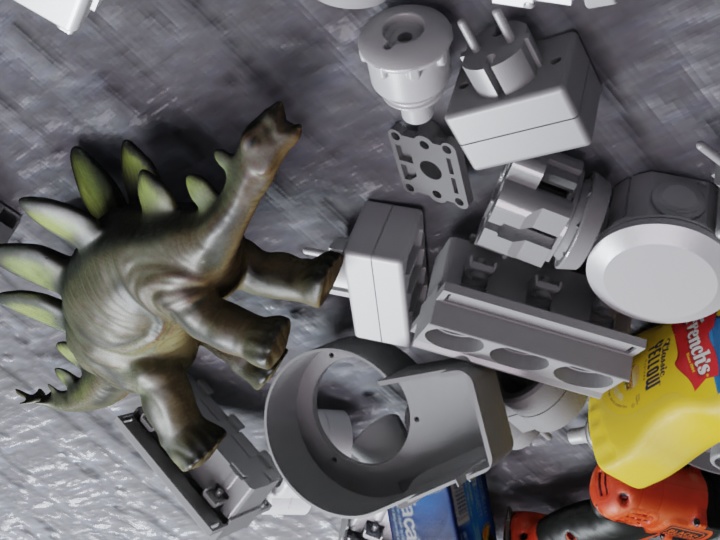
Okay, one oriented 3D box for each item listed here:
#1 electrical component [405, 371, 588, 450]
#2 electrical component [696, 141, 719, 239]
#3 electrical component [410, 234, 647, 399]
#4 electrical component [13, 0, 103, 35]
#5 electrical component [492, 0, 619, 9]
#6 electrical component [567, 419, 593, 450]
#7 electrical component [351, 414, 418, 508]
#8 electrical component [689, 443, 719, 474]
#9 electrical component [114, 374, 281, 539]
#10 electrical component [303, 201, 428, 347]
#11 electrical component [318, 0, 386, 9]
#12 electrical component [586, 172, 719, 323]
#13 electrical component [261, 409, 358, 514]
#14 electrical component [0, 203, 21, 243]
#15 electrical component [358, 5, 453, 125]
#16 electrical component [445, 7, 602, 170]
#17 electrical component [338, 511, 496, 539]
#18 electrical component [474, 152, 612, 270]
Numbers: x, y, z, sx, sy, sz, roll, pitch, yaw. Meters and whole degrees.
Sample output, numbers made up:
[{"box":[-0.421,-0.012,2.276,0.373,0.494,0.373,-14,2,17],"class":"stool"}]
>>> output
[{"box":[0.105,0.101,0.757,0.074,0.052,0.138,41,136,-24],"class":"electrical component"},{"box":[0.206,-0.048,0.545,0.077,0.047,0.066,33,139,-16],"class":"electrical component"},{"box":[0.101,0.027,0.648,0.121,0.063,0.078,16,157,-6],"class":"electrical component"},{"box":[-0.154,-0.171,0.537,0.096,0.061,0.061,29,140,-12],"class":"electrical component"},{"box":[0.091,-0.144,0.482,0.055,0.048,0.066,14,141,19],"class":"electrical component"},{"box":[0.175,0.114,0.757,0.061,0.035,0.035,-17,129,39],"class":"electrical component"},{"box":[0.027,0.140,0.787,0.055,0.045,0.045,49,150,27],"class":"electrical component"},{"box":[0.252,0.097,0.702,0.099,0.064,0.099,12,155,6],"class":"electrical component"},{"box":[-0.125,0.145,0.853,0.121,0.079,0.063,45,113,20],"class":"electrical component"},{"box":[0.000,0.000,0.686,0.076,0.047,0.083,10,140,16],"class":"electrical component"},{"box":[-0.003,-0.157,0.505,0.066,0.048,0.055,13,133,8],"class":"electrical component"},{"box":[0.169,-0.012,0.600,0.080,0.051,0.080,11,140,10],"class":"electrical component"},{"box":[-0.033,0.160,0.884,0.074,0.052,0.138,6,146,-22],"class":"electrical component"},{"box":[-0.311,-0.019,0.743,0.109,0.108,0.056,36,136,-19],"class":"electrical component"},{"box":[0.026,-0.102,0.559,0.048,0.048,0.062,6,146,16],"class":"electrical component"},{"box":[0.075,-0.098,0.540,0.066,0.047,0.076,-10,133,32],"class":"electrical component"},{"box":[0.049,0.222,0.906,0.121,0.078,0.063,22,112,-4],"class":"electrical component"},{"box":[0.103,-0.034,0.596,0.057,0.058,0.078,21,143,1],"class":"electrical component"}]
